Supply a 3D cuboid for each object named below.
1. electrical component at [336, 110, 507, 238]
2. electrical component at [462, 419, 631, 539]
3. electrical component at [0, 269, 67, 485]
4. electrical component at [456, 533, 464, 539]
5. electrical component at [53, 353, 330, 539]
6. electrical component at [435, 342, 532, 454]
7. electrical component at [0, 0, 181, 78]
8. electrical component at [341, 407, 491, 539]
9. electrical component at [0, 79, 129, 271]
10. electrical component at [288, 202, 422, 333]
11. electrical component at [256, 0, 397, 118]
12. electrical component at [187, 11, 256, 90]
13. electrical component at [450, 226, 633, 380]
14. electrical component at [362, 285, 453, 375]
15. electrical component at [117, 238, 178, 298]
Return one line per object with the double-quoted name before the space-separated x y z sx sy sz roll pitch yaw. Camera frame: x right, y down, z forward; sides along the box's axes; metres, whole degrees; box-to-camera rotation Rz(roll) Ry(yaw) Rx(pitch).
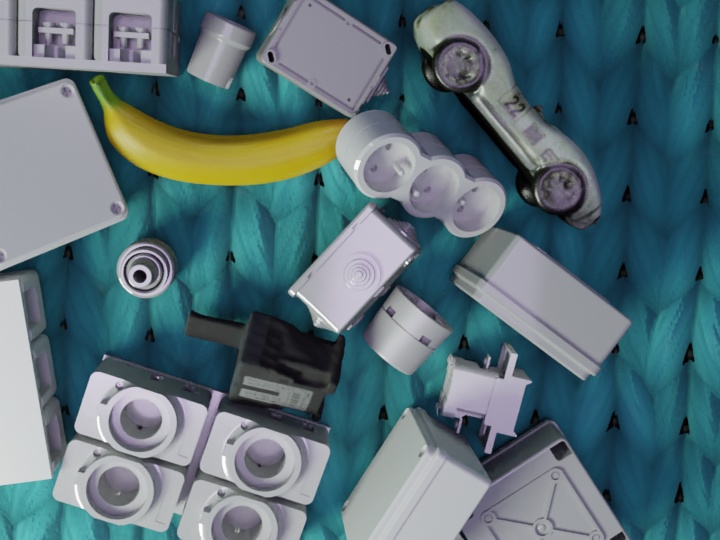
"electrical component" 0.040 -0.078 0.795 0.138 0.073 0.052 21 113 -36
"electrical component" 0.138 0.194 0.850 0.109 0.056 0.108 -33 99 2
"electrical component" -0.279 0.081 0.804 0.089 0.061 0.150 -7 99 -2
"electrical component" 0.057 0.248 0.849 0.081 0.064 0.042 -36 100 2
"electrical component" -0.127 0.148 0.825 0.186 0.060 0.105 19 97 -6
"electrical component" 0.095 0.096 0.840 0.064 0.042 0.081 14 97 -4
"electrical component" -0.206 -0.172 0.758 0.150 0.089 0.061 3 98 -4
"electrical component" 0.040 0.172 0.815 0.056 0.108 0.108 32 95 -10
"electrical component" -0.239 -0.067 0.769 0.109 0.056 0.108 -26 100 -27
"electrical component" 0.000 0.000 0.792 0.048 0.100 0.099 43 94 4
"electrical component" -0.021 -0.156 0.789 0.096 0.061 0.061 30 96 -15
"electrical component" -0.103 -0.161 0.792 0.040 0.040 0.046 24 101 -7
"electrical component" 0.131 0.021 0.798 0.109 0.108 0.056 37 92 -8
"electrical component" 0.035 0.047 0.823 0.055 0.055 0.047 38 98 -8
"electrical component" -0.160 0.000 0.800 0.043 0.062 0.043 -1 98 -4
